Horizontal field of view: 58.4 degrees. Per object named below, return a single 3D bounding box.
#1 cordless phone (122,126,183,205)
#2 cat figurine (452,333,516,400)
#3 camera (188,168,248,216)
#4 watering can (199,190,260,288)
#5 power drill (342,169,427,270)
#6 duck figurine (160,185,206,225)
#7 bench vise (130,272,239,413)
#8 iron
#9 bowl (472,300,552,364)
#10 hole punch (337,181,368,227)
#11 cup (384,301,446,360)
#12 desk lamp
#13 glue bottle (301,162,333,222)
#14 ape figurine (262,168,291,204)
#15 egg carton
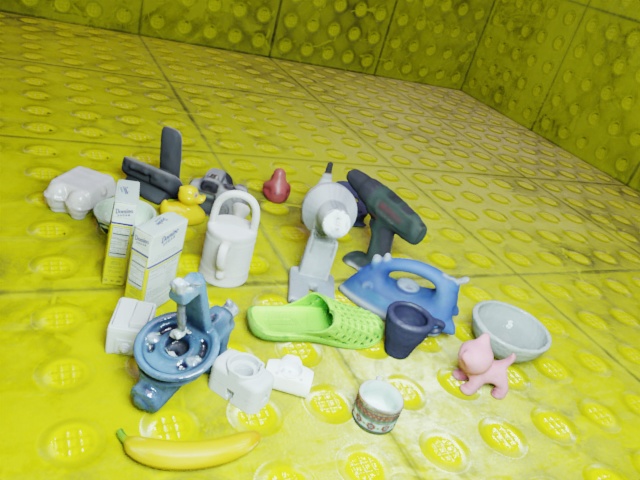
[{"bbox_3d":[-0.389,-0.193,1.352,0.147,0.185,0.094,21,28,7],"label":"cordless phone"},{"bbox_3d":[0.299,0.225,1.048,0.128,0.118,0.067,8,29,-16],"label":"cat figurine"},{"bbox_3d":[-0.240,-0.124,1.401,0.143,0.101,0.137,16,28,-2],"label":"camera"},{"bbox_3d":[-0.177,-0.015,1.137,0.101,0.194,0.172,4,30,-23],"label":"watering can"},{"bbox_3d":[0.127,-0.027,1.313,0.229,0.208,0.076,32,31,27],"label":"power drill"},{"bbox_3d":[-0.309,-0.086,1.309,0.105,0.086,0.077,5,30,-22],"label":"duck figurine"},{"bbox_3d":[-0.195,0.121,0.850,0.121,0.220,0.207,17,28,1],"label":"bench vise"},{"bbox_3d":[0.175,0.095,1.190,0.258,0.141,0.119,21,28,8],"label":"iron"},{"bbox_3d":[0.383,0.201,1.184,0.167,0.075,0.167,13,28,-7],"label":"bowl"},{"bbox_3d":[0.082,-0.098,1.544,0.109,0.091,0.101,14,28,-6],"label":"hole punch"},{"bbox_3d":[0.171,0.179,1.085,0.118,0.095,0.091,11,28,-12],"label":"cup"},{"bbox_3d":[0.011,0.004,1.186,0.118,0.213,0.203,12,28,-9],"label":"desk lamp"},{"bbox_3d":[0.007,-0.117,1.448,0.078,0.173,0.037,10,28,-12],"label":"glue bottle"},{"bbox_3d":[-0.112,-0.150,1.528,0.078,0.092,0.076,11,28,-10],"label":"ape figurine"},{"bbox_3d":[-0.515,-0.104,1.244,0.107,0.069,0.150,19,28,3],"label":"egg carton"}]
